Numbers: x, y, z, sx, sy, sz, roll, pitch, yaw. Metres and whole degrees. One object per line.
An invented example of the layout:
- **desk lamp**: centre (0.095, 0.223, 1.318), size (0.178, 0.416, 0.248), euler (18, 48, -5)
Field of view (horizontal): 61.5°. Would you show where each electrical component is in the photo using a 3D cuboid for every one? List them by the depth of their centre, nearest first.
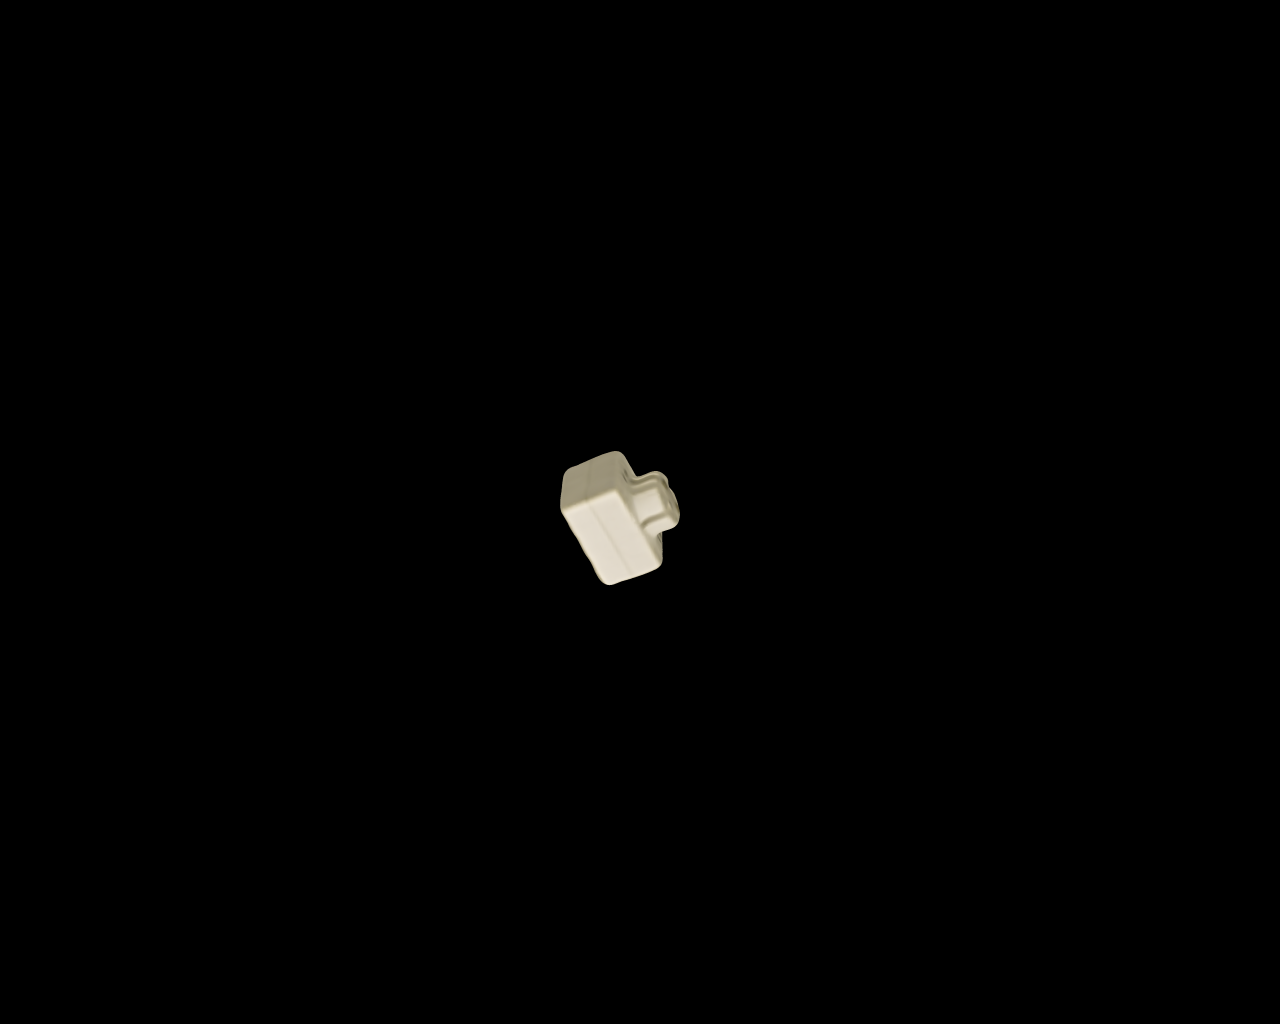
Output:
- **electrical component**: centre (0.001, -0.003, 0.650), size (0.077, 0.065, 0.047), euler (-21, 32, 14)
